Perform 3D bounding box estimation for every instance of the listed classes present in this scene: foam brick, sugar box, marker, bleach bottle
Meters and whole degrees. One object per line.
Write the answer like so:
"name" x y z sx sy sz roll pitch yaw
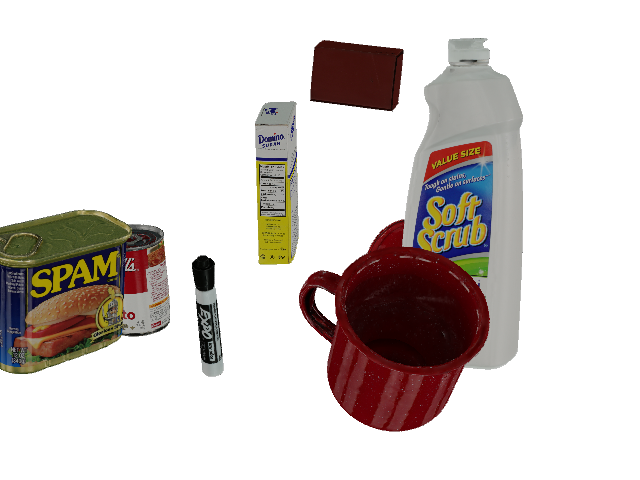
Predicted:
"foam brick" 0.033 -0.151 0.977 0.078 0.051 0.053 9 18 9
"sugar box" -0.052 -0.069 1.270 0.048 0.176 0.093 -1 23 5
"marker" -0.095 0.064 0.899 0.020 0.121 0.020 -1 35 0
"bleach bottle" 0.107 -0.030 0.834 0.103 0.251 0.068 5 14 28

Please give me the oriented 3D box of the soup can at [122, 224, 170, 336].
"soup can" -0.196 0.042 1.131 0.068 0.102 0.068 -1 22 0

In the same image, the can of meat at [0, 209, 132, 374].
"can of meat" -0.179 0.034 0.720 0.058 0.084 0.101 24 28 37

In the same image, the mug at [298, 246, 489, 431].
"mug" 0.038 0.059 0.660 0.117 0.093 0.081 26 -39 11

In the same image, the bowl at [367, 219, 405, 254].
"bowl" 0.122 0.054 1.173 0.161 0.162 0.055 0 -5 -41
